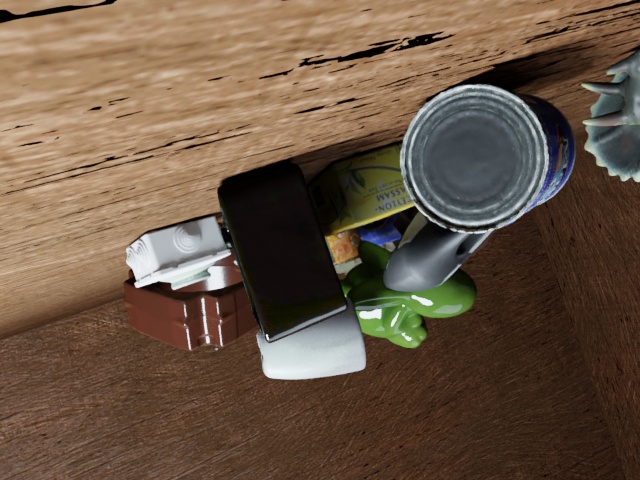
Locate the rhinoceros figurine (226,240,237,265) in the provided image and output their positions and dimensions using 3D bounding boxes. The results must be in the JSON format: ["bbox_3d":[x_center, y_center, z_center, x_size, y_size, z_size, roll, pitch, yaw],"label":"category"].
[{"bbox_3d":[-0.072,-0.010,0.732,0.112,0.073,0.190,-6,-176,2],"label":"rhinoceros figurine"}]

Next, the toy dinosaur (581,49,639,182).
[{"bbox_3d":[0.419,-0.162,0.607,0.192,0.131,0.405,-4,-166,38],"label":"toy dinosaur"}]

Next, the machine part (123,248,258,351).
[{"bbox_3d":[-0.174,0.080,0.821,0.202,0.087,0.201,10,-158,34],"label":"machine part"}]

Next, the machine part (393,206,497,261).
[{"bbox_3d":[0.180,-0.050,0.710,0.179,0.179,0.056,-19,-139,-17],"label":"machine part"}]

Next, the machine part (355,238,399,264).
[{"bbox_3d":[0.109,-0.005,0.994,0.079,0.079,0.243,-19,-165,16],"label":"machine part"}]

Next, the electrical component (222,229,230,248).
[{"bbox_3d":[-0.136,0.005,0.841,0.102,0.045,0.078,-11,175,-31],"label":"electrical component"}]

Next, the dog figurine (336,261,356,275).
[{"bbox_3d":[0.019,0.012,1.049,0.121,0.172,0.190,-31,-177,20],"label":"dog figurine"}]

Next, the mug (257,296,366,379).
[{"bbox_3d":[-0.015,0.109,0.589,0.107,0.080,0.109,-10,-175,-12],"label":"mug"}]

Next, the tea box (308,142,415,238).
[{"bbox_3d":[0.046,-0.051,0.611,0.098,0.068,0.169,-20,-179,-13],"label":"tea box"}]

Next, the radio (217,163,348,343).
[{"bbox_3d":[-0.046,0.014,0.516,0.073,0.131,0.229,-19,180,-11],"label":"radio"}]

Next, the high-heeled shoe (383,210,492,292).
[{"bbox_3d":[0.156,-0.041,0.604,0.145,0.086,0.249,-43,-174,48],"label":"high-heeled shoe"}]

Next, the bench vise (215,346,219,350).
[{"bbox_3d":[-0.088,0.107,0.997,0.224,0.128,0.240,-12,-171,35],"label":"bench vise"}]

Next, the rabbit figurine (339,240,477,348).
[{"bbox_3d":[0.104,0.054,0.660,0.159,0.121,0.170,24,157,-28],"label":"rabbit figurine"}]
